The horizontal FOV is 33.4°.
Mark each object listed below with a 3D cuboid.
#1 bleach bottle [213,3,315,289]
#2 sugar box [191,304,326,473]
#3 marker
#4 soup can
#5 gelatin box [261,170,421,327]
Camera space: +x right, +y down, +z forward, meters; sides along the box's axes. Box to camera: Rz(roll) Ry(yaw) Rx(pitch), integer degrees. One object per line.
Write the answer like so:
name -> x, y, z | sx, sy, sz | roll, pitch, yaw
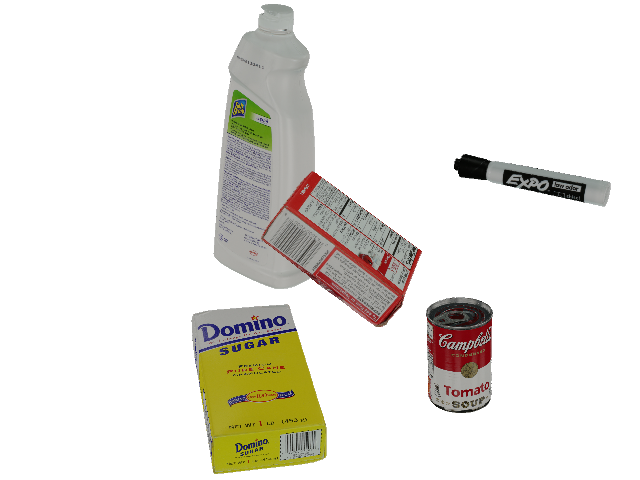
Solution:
bleach bottle -> -0.044, -0.087, 0.979 | 0.103, 0.251, 0.067 | 23, 30, 31
sugar box -> -0.057, 0.120, 0.912 | 0.093, 0.048, 0.176 | -4, 33, -11
marker -> 0.161, -0.048, 0.821 | 0.121, 0.020, 0.020 | 14, 6, 24
soup can -> 0.145, 0.120, 1.114 | 0.068, 0.102, 0.068 | -3, 23, 1
gelatin box -> 0.014, 0.004, 0.641 | 0.089, 0.030, 0.073 | 37, 24, -3
